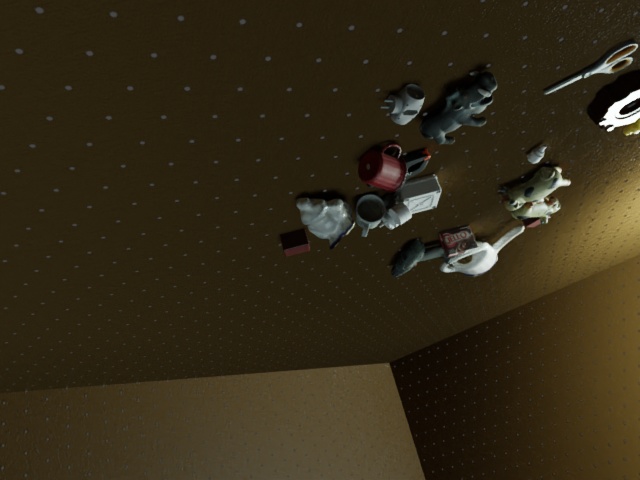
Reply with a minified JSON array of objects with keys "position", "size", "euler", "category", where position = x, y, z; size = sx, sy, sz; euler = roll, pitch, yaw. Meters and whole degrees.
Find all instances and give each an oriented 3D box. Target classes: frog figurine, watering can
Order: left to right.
[{"position":[0.004,-0.069,1.368],"size":[0.158,0.125,0.135],"euler":[35,145,-13],"category":"frog figurine"},{"position":[0.627,0.050,1.969],"size":[0.345,0.106,0.222],"euler":[-27,155,20],"category":"watering can"}]
